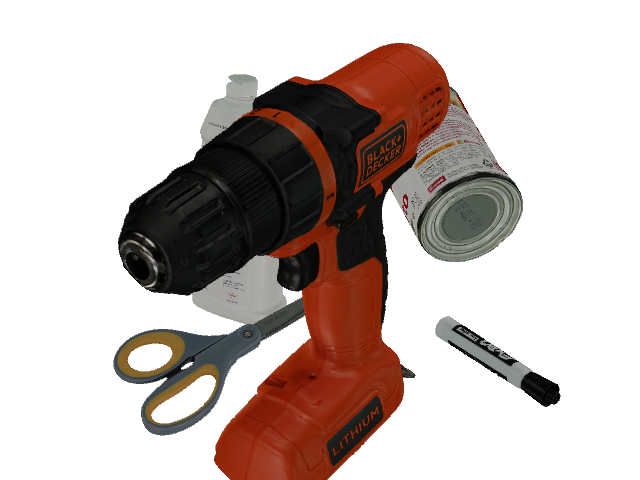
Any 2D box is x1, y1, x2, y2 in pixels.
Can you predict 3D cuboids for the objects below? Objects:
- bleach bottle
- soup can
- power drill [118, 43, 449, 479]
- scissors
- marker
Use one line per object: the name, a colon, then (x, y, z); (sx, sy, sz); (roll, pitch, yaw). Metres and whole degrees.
bleach bottle: (-0.079, -0.043, 1.100); (0.103, 0.251, 0.068); (16, 25, 25)
soup can: (0.075, -0.044, 0.660); (0.068, 0.069, 0.102); (0, 40, -21)
power drill: (-0.010, 0.024, 0.461); (0.057, 0.188, 0.184); (26, 41, 29)
scissors: (-0.076, 0.070, 0.829); (0.096, 0.016, 0.201); (31, 53, 20)
marker: (0.133, 0.091, 0.808); (0.020, 0.020, 0.121); (0, 22, -39)
